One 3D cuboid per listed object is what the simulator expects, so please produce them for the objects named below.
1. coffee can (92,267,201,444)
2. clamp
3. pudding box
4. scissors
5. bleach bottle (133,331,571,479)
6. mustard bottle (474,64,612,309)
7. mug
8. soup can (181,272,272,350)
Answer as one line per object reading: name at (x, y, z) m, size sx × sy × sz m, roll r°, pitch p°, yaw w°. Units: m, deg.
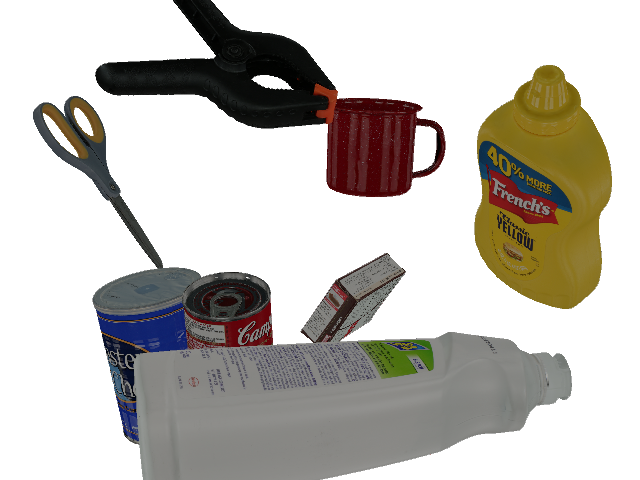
coffee can at (-0.151, 0.109, 1.014) m, size 0.103 × 0.140 × 0.103 m, roll -8°, pitch 18°, yaw 2°
clamp at (-0.066, -0.137, 0.783) m, size 0.171 × 0.120 × 0.039 m, roll 17°, pitch -25°, yaw 0°
pudding box at (0.039, 0.070, 1.229) m, size 0.039 × 0.090 × 0.113 m, roll 42°, pitch 35°, yaw 14°
scissors at (-0.215, -0.068, 1.094) m, size 0.016 × 0.201 × 0.096 m, roll -27°, pitch 27°, yaw 28°
bleach bottle at (0.023, 0.093, 0.605) m, size 0.250 × 0.068 × 0.102 m, roll -4°, pitch 20°, yaw -11°
mustard bottle at (0.148, -0.040, 0.714) m, size 0.058 × 0.191 × 0.096 m, roll -36°, pitch 55°, yaw -21°
mug at (0.059, -0.088, 1.007) m, size 0.117 × 0.081 × 0.093 m, roll 2°, pitch 15°, yaw -2°
soup can at (-0.070, 0.085, 0.834) m, size 0.068 × 0.102 × 0.068 m, roll -2°, pitch 28°, yaw 1°
